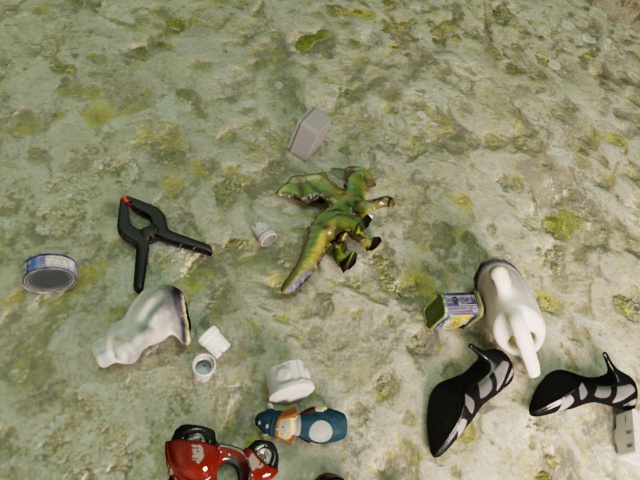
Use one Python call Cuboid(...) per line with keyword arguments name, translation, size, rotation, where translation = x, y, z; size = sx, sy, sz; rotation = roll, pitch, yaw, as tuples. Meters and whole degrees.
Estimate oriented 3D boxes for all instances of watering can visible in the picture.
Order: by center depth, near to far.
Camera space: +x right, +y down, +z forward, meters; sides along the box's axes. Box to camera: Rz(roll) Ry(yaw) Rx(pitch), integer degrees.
Cuboid(name="watering can", translation=(0.370, 0.117, 1.017), size=(0.103, 0.341, 0.230), rotation=(-21, 33, 14))

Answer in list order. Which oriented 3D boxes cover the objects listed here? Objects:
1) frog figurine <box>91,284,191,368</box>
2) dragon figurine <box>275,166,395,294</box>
Cuboid(name="frog figurine", translation=(-0.304, 0.142, 0.872), size=(0.160, 0.120, 0.140), rotation=(-9, 27, -13))
Cuboid(name="dragon figurine", translation=(0.003, -0.057, 1.134), size=(0.416, 0.119, 0.246), rotation=(-31, 54, -34))
